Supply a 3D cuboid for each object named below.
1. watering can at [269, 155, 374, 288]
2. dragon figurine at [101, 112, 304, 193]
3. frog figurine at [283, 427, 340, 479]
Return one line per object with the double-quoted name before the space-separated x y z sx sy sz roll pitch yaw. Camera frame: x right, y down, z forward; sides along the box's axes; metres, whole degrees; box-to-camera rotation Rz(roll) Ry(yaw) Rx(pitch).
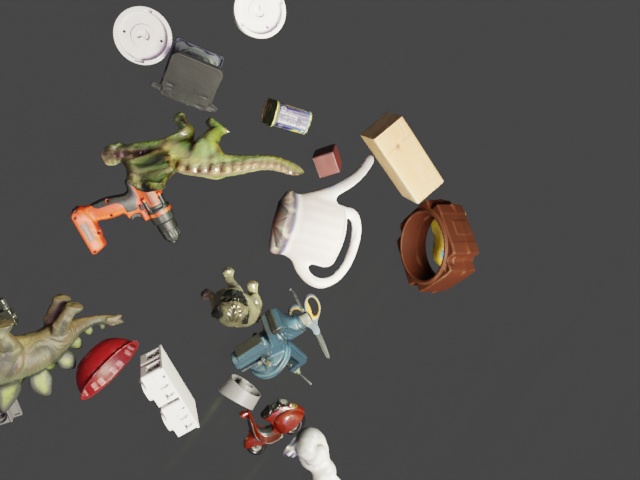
"watering can" 0.004 -0.062 1.235 0.223 0.104 0.349 16 85 -21
"dragon figurine" -0.261 -0.143 1.007 0.247 0.412 0.119 -44 142 -44
"frog figurine" -0.003 0.584 1.378 0.125 0.160 0.134 -50 156 -31
